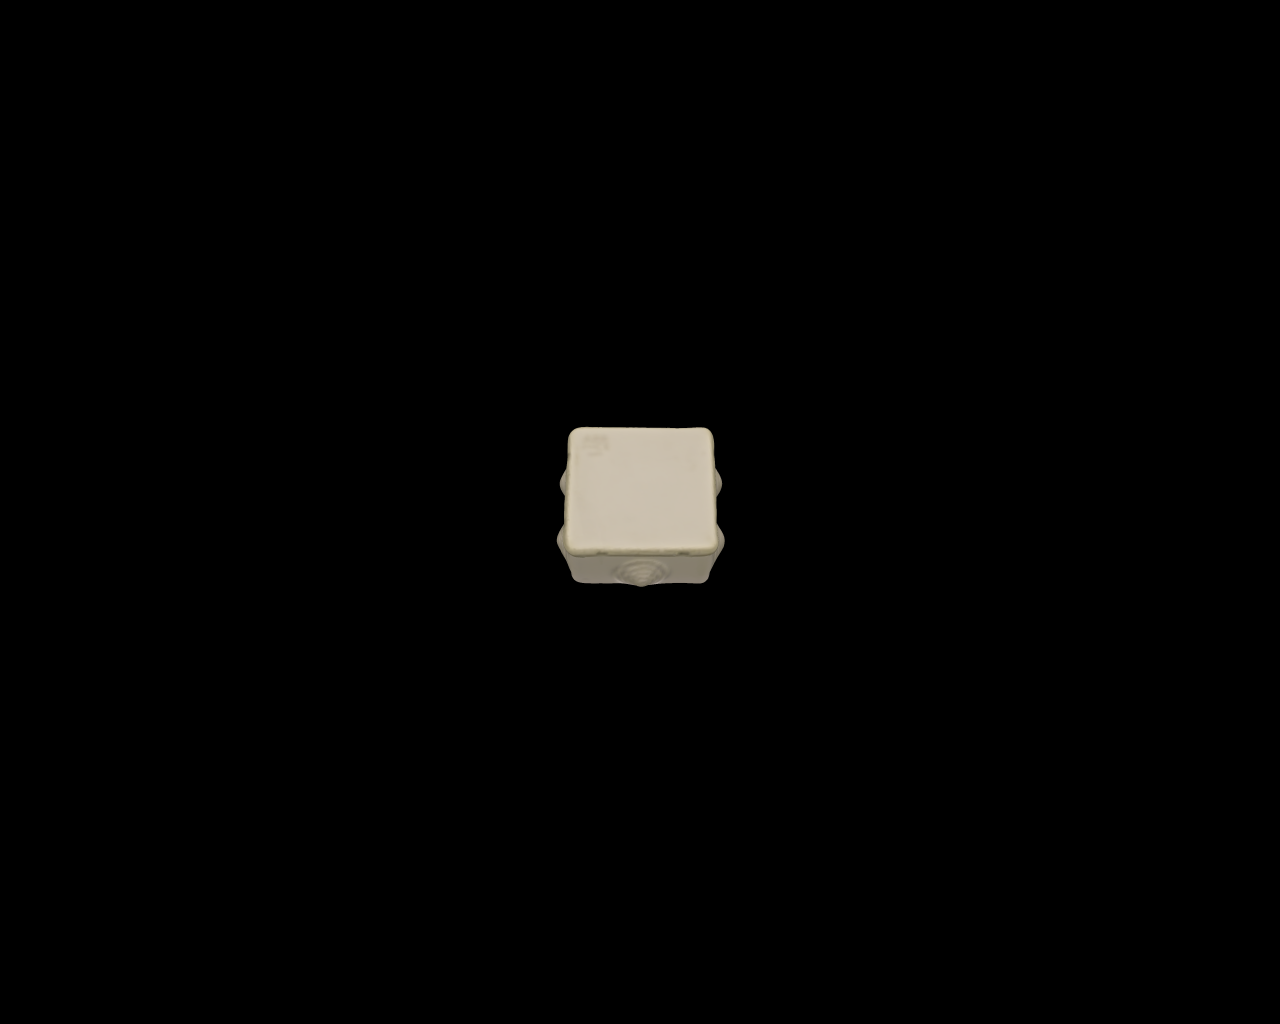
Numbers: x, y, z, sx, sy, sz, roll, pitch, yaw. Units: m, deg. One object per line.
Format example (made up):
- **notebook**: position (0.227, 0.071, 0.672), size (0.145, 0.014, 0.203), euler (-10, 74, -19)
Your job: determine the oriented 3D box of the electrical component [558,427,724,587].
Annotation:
- **electrical component**: position (0.001, -0.003, 0.650), size (0.100, 0.100, 0.048), euler (0, -32, 0)
